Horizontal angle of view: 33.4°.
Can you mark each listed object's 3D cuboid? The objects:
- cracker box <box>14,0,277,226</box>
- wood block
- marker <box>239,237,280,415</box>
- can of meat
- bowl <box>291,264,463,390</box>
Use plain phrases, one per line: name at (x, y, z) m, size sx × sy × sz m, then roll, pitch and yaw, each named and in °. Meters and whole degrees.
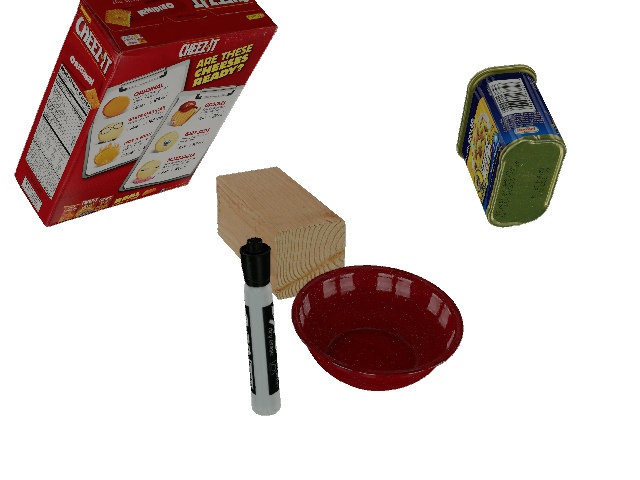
cracker box at (-0.155, -0.119, 0.914) m, size 0.163 × 0.072 × 0.214 m, roll -21°, pitch -24°, yaw -42°
wood block at (-0.054, -0.014, 1.338) m, size 0.090 × 0.090 × 0.206 m, roll -10°, pitch 26°, yaw -23°
marker at (-0.037, 0.054, 0.663) m, size 0.020 × 0.121 × 0.020 m, roll -2°, pitch 26°, yaw 1°
can of meat at (0.151, -0.073, 0.847) m, size 0.057 × 0.084 × 0.102 m, roll -6°, pitch -40°, yaw -9°
bowl at (0.051, 0.091, 1.010) m, size 0.162 × 0.055 × 0.162 m, roll 3°, pitch 36°, yaw -3°
